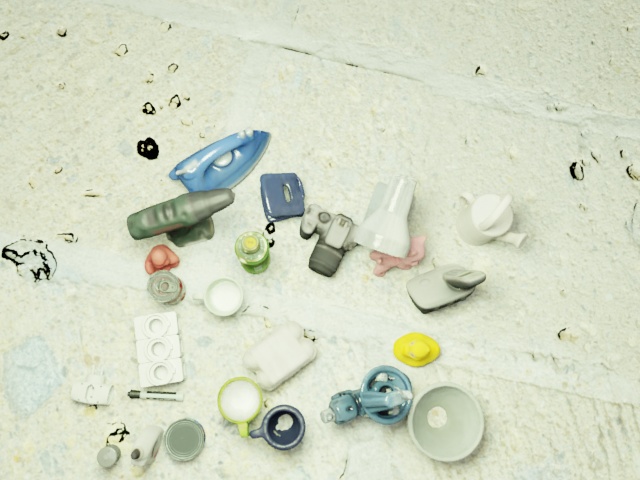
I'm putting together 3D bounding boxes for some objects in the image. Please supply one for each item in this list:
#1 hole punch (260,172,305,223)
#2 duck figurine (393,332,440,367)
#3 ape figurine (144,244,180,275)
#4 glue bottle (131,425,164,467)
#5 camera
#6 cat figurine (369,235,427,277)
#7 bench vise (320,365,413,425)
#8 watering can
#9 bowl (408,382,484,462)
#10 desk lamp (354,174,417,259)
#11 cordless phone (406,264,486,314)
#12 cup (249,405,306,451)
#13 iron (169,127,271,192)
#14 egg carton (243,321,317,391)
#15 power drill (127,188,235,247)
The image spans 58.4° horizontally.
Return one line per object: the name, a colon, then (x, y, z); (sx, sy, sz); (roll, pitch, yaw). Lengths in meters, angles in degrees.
hole punch: (-0.085, -0.104, 1.318); (0.101, 0.091, 0.108); (-12, 80, -6)
duck figurine: (0.220, 0.244, 1.277); (0.104, 0.086, 0.077); (2, 79, -4)
ape figurine: (-0.353, 0.043, 1.270); (0.078, 0.092, 0.076); (-2, 79, -4)
glue bottle: (-0.356, 0.423, 1.156); (0.037, 0.173, 0.078); (12, 79, -1)
camera: (0.012, 0.005, 1.299); (0.143, 0.101, 0.137); (25, 79, 1)
cat figurine: (0.182, 0.034, 1.298); (0.128, 0.117, 0.067); (-16, 81, -7)
bench vise: (0.112, 0.344, 1.182); (0.207, 0.219, 0.121); (-36, 84, -10)
watering can: (0.389, -0.050, 1.290); (0.173, 0.194, 0.101); (21, 79, 0)
bowl: (0.268, 0.395, 1.258); (0.167, 0.074, 0.167); (1, 79, -4)
desk lamp: (0.150, -0.051, 1.263); (0.118, 0.213, 0.203); (18, 79, 0)
cordless phone: (0.278, 0.100, 1.258); (0.147, 0.185, 0.094); (-23, 82, -8)
cup: (-0.090, 0.398, 1.221); (0.118, 0.095, 0.092); (-13, 80, -6)
iron: (-0.218, -0.195, 1.299); (0.258, 0.141, 0.118); (-37, 84, -10)
egg carton: (-0.089, 0.252, 1.261); (0.150, 0.069, 0.107); (-37, 84, -10)
power drill: (-0.287, -0.047, 1.232); (0.230, 0.208, 0.075); (-17, 81, -7)
